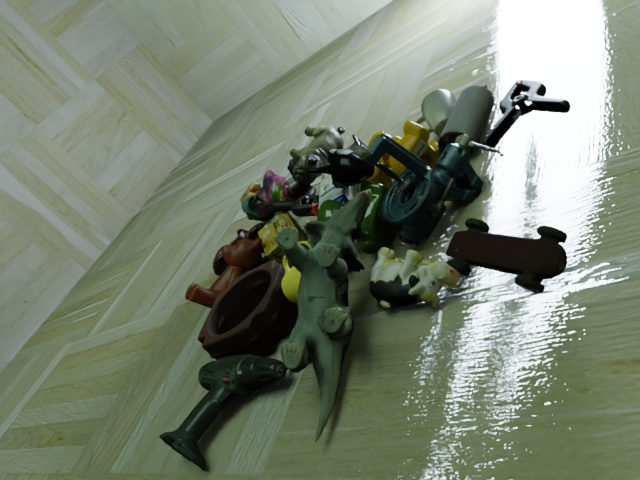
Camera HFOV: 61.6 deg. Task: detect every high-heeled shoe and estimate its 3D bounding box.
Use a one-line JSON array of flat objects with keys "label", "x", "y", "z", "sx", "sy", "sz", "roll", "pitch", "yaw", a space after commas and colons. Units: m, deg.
[{"label": "high-heeled shoe", "x": 0.080, "y": -0.150, "z": 1.105, "sx": 0.145, "sy": 0.086, "sz": 0.248, "roll": -2, "pitch": 9, "yaw": 27}]

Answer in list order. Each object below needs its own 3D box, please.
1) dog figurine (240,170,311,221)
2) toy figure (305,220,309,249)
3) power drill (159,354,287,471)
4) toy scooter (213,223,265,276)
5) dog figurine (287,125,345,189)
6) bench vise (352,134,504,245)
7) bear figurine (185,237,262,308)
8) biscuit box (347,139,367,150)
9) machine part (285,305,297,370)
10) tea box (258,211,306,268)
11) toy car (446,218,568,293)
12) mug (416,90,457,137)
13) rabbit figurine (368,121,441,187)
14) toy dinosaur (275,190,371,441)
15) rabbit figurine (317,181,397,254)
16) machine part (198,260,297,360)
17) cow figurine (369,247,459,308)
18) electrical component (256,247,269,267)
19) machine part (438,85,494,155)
[{"label": "dog figurine", "x": -0.118, "y": -0.113, "z": 1.497, "sx": 0.191, "sy": 0.108, "sz": 0.219, "roll": -43, "pitch": 27, "yaw": -5}, {"label": "toy figure", "x": -0.003, "y": -0.002, "z": 1.191, "sx": 0.058, "sy": 0.064, "sz": 0.154, "roll": -1, "pitch": 26, "yaw": 1}, {"label": "power drill", "x": -0.177, "y": 0.288, "z": 0.943, "sx": 0.232, "sy": 0.086, "sz": 0.207, "roll": -10, "pitch": 43, "yaw": 52}, {"label": "toy scooter", "x": -0.221, "y": 0.020, "z": 1.461, "sx": 0.184, "sy": 0.075, "sz": 0.135, "roll": -46, "pitch": 18, "yaw": -5}, {"label": "dog figurine", "x": 0.000, "y": -0.219, "z": 1.374, "sx": 0.172, "sy": 0.121, "sz": 0.191, "roll": -54, "pitch": 12, "yaw": 13}, {"label": "bench vise", "x": 0.168, "y": -0.115, "z": 0.935, "sx": 0.223, "sy": 0.240, "sz": 0.129, "roll": -53, "pitch": 27, "yaw": 13}, {"label": "bear figurine", "x": -0.221, "y": 0.071, "z": 1.270, "sx": 0.195, "sy": 0.132, "sz": 0.120, "roll": -70, "pitch": 17, "yaw": -7}, {"label": "biscuit box", "x": 0.112, "y": -0.191, "z": 1.335, "sx": 0.063, "sy": 0.059, "sz": 0.203, "roll": -39, "pitch": 24, "yaw": 7}, {"label": "machine part", "x": -0.031, "y": 0.169, "z": 0.978, "sx": 0.084, "sy": 0.039, "sz": 0.139, "roll": -39, "pitch": 25, "yaw": 26}, {"label": "tea box", "x": -0.086, "y": -0.001, "z": 1.302, "sx": 0.098, "sy": 0.068, "sz": 0.170, "roll": -41, "pitch": 25, "yaw": 5}, {"label": "toy car", "x": 0.262, "y": 0.020, "z": 0.772, "sx": 0.202, "sy": 0.053, "sz": 0.089, "roll": 10, "pitch": 75, "yaw": 62}, {"label": "mug", "x": 0.268, "y": -0.276, "z": 1.226, "sx": 0.110, "sy": 0.080, "sz": 0.107, "roll": -27, "pitch": 37, "yaw": 20}, {"label": "rabbit figurine", "x": 0.165, "y": -0.176, "z": 1.169, "sx": 0.173, "sy": 0.121, "sz": 0.162, "roll": 36, "pitch": 101, "yaw": 47}, {"label": "toy dinosaur", "x": 0.010, "y": 0.109, "z": 0.884, "sx": 0.131, "sy": 0.192, "sz": 0.404, "roll": -2, "pitch": 74, "yaw": 21}, {"label": "rabbit figurine", "x": 0.065, "y": -0.028, "z": 1.072, "sx": 0.170, "sy": 0.121, "sz": 0.159, "roll": 8, "pitch": 73, "yaw": 41}, {"label": "machine part", "x": -0.141, "y": 0.152, "z": 1.109, "sx": 0.201, "sy": 0.087, "sz": 0.201, "roll": -28, "pitch": 27, "yaw": 31}, {"label": "cow figurine", "x": 0.141, "y": 0.068, "z": 0.847, "sx": 0.098, "sy": 0.068, "sz": 0.167, "roll": -62, "pitch": 25, "yaw": -10}, {"label": "electrical component", "x": -0.165, "y": 0.048, "z": 1.362, "sx": 0.102, "sy": 0.045, "sz": 0.078, "roll": -42, "pitch": 54, "yaw": 21}, {"label": "machine part", "x": 0.306, "y": -0.244, "z": 1.119, "sx": 0.079, "sy": 0.079, "sz": 0.243, "roll": -14, "pitch": 37, "yaw": 46}]
